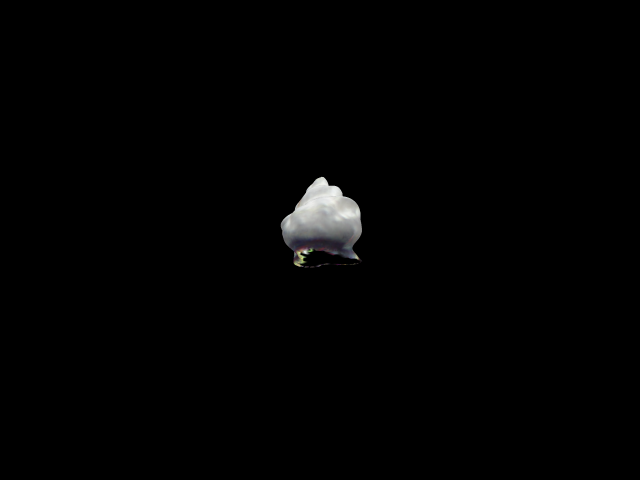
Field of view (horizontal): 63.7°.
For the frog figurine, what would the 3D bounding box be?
[{"bbox_3d":[0.003,-0.043,0.850,0.136,0.162,0.121,-16,-28,33],"label":"frog figurine"}]
